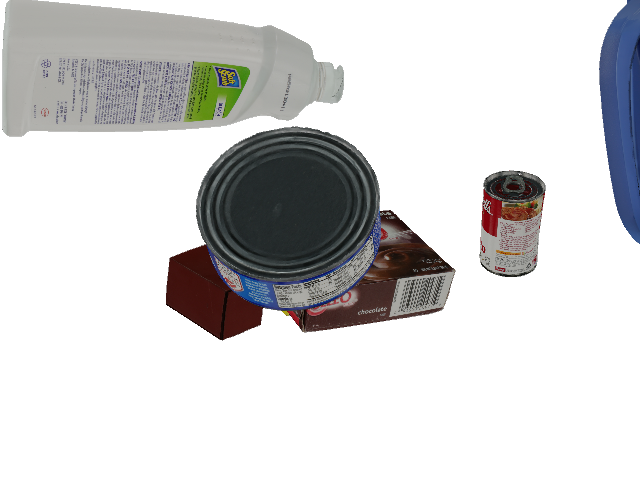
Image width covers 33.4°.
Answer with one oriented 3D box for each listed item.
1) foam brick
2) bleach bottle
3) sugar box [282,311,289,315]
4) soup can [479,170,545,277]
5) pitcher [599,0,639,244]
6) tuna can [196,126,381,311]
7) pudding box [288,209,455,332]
[{"bbox_3d":[-0.095,0.045,0.967,0.078,0.051,0.052,29,32,35],"label":"foam brick"},{"bbox_3d":[-0.108,-0.121,0.804,0.250,0.068,0.103,2,-40,-15],"label":"bleach bottle"},{"bbox_3d":[-0.042,-0.009,1.278,0.048,0.176,0.093,-13,25,-19],"label":"sugar box"},{"bbox_3d":[0.215,-0.019,1.203,0.068,0.102,0.068,-1,32,1],"label":"soup can"},{"bbox_3d":[0.239,-0.045,0.607,0.149,0.243,0.145,-4,22,15],"label":"pitcher"},{"bbox_3d":[-0.014,-0.010,0.506,0.086,0.086,0.034,0,-32,7],"label":"tuna can"},{"bbox_3d":[0.020,0.018,0.726,0.113,0.039,0.090,-4,32,-28],"label":"pudding box"}]
